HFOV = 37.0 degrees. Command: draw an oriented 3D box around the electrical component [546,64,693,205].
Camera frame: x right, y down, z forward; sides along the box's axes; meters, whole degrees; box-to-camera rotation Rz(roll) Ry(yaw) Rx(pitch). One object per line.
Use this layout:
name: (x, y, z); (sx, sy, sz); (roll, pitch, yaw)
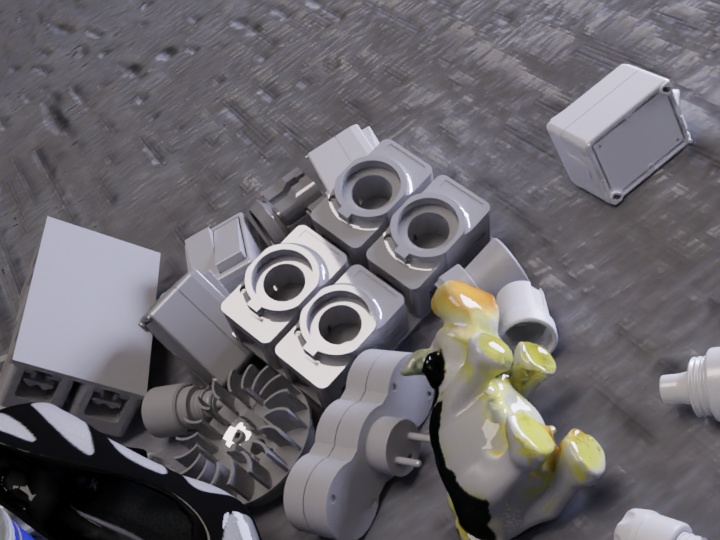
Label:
electrical component: (0.196, -0.107, 0.802); (0.096, 0.061, 0.061); (-39, 35, -6)

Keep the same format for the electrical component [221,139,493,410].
electrical component: (0.000, 0.000, 0.797); (0.105, 0.060, 0.186); (36, 72, 23)

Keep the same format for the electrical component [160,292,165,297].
electrical component: (-0.157, 0.046, 0.928); (0.035, 0.035, 0.061); (-28, 39, 9)

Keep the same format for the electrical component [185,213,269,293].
electrical component: (-0.112, -0.004, 0.927); (0.062, 0.061, 0.096); (-29, 36, 7)

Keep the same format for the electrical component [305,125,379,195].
electrical component: (0.004, -0.073, 0.914); (0.061, 0.061, 0.096); (-32, 35, 3)

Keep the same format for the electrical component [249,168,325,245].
electrical component: (-0.059, -0.048, 0.941); (0.057, 0.058, 0.078); (-36, 36, -7)

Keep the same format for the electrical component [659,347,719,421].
electrical component: (0.204, 0.065, 0.612); (0.062, 0.043, 0.043); (-11, 42, 31)

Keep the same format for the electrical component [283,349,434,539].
electrical component: (0.014, 0.113, 0.698); (0.074, 0.052, 0.138); (2, 49, 40)

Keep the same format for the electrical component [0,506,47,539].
electrical component: (-0.243, 0.197, 0.767); (0.059, 0.095, 0.053); (17, 59, 47)

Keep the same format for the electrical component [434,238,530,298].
electrical component: (0.087, 0.010, 0.767); (0.055, 0.045, 0.045); (-35, 35, -1)

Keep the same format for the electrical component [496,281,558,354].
electrical component: (0.111, 0.034, 0.726); (0.040, 0.040, 0.046); (-22, 32, 16)

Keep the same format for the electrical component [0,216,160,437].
electrical component: (-0.236, 0.047, 0.913); (0.060, 0.105, 0.186); (-58, 23, 32)

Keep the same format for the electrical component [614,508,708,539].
electrical component: (0.164, 0.147, 0.556); (0.061, 0.035, 0.035); (12, 56, 42)

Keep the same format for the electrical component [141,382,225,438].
electrical component: (-0.132, 0.107, 0.832); (0.078, 0.040, 0.040); (-11, 41, 29)

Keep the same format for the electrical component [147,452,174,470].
electrical component: (-0.169, 0.169, 0.790); (0.065, 0.044, 0.044); (-32, 35, 10)

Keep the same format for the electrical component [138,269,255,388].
electrical component: (-0.117, 0.050, 0.847); (0.061, 0.096, 0.062); (-48, 8, -18)

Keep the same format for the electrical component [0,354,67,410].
electrical component: (-0.301, 0.130, 0.920); (0.108, 0.060, 0.108); (-21, 37, 17)
